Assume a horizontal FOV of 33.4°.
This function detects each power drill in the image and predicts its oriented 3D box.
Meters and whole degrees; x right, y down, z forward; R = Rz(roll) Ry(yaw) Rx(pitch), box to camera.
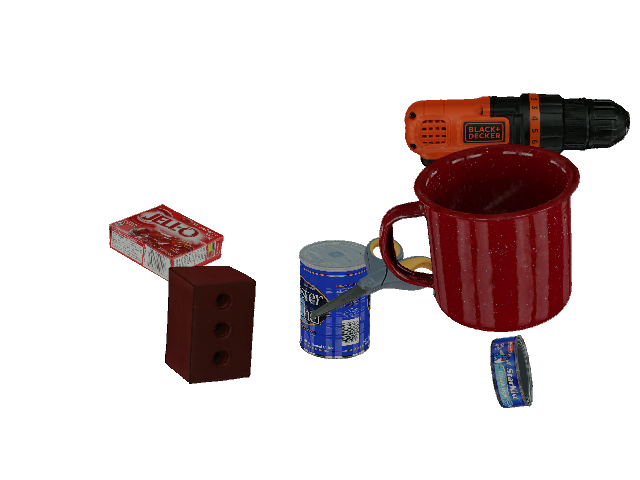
[{"bbox_3d":[0.165,-0.032,0.909,0.184,0.188,0.057,1,17,9],"label":"power drill"}]

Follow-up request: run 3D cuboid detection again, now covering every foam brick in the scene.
[{"bbox_3d":[-0.084,0.062,0.810,0.052,0.078,0.051,-3,13,-29],"label":"foam brick"}]

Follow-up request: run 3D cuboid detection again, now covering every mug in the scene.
[{"bbox_3d":[0.093,0.001,0.626,0.117,0.081,0.093,-6,29,6],"label":"mug"}]

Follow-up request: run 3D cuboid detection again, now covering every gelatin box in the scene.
[{"bbox_3d":[-0.153,0.000,1.055,0.089,0.030,0.073,27,33,31],"label":"gelatin box"}]

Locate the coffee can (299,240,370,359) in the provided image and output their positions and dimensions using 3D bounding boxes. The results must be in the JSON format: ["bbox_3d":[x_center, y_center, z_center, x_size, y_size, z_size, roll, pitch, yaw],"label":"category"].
[{"bbox_3d":[0.021,0.083,1.512,0.103,0.140,0.103,0,21,0],"label":"coffee can"}]

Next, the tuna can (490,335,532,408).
[{"bbox_3d":[0.230,0.158,1.286,0.034,0.086,0.086,-10,-3,19],"label":"tuna can"}]

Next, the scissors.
[{"bbox_3d":[0.045,0.037,1.186,0.201,0.016,0.096,-11,42,-36],"label":"scissors"}]
